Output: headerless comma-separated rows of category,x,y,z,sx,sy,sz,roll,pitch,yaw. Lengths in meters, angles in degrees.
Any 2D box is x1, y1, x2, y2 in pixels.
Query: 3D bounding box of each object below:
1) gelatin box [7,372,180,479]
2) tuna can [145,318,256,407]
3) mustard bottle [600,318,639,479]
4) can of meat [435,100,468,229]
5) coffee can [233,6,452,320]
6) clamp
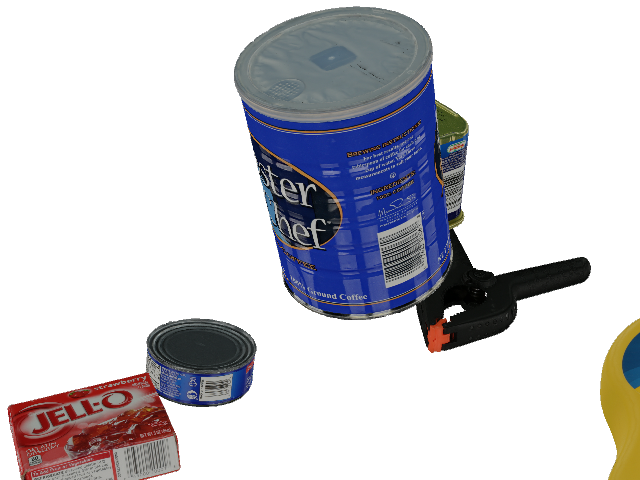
gelatin box,-0.135,0.115,0.630,0.089,0.030,0.073,-11,26,-18
tuna can,-0.094,0.096,0.840,0.086,0.034,0.086,6,22,-3
mustard bottle,0.189,0.087,0.532,0.096,0.058,0.191,5,40,11
can of meat,0.066,-0.065,0.817,0.057,0.084,0.102,-21,41,-29
coffee can,0.017,-0.041,0.587,0.103,0.140,0.103,-7,39,6
clamp,0.144,0.043,1.027,0.165,0.036,0.209,19,33,32
